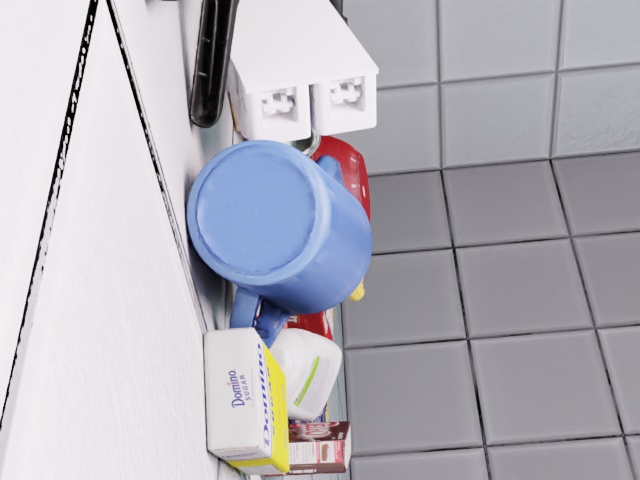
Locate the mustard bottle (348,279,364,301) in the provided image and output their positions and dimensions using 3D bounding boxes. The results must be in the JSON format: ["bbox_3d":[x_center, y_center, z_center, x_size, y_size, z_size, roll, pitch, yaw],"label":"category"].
[{"bbox_3d":[-0.007,0.001,1.188,0.191,0.058,0.096,51,16,-31],"label":"mustard bottle"}]

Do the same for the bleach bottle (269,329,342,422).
[{"bbox_3d":[-0.029,0.130,1.095,0.251,0.068,0.102,67,43,-76],"label":"bleach bottle"}]

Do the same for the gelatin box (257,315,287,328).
[{"bbox_3d":[-0.054,0.056,1.187,0.073,0.030,0.089,79,7,-64],"label":"gelatin box"}]

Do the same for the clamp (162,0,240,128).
[{"bbox_3d":[-0.074,-0.200,0.811,0.164,0.036,0.210,86,18,-57],"label":"clamp"}]

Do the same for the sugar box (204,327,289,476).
[{"bbox_3d":[-0.056,0.136,0.870,0.176,0.048,0.093,79,6,-72],"label":"sugar box"}]

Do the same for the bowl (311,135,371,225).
[{"bbox_3d":[0.028,-0.057,1.304,0.162,0.055,0.162,-5,90,-80],"label":"bowl"}]

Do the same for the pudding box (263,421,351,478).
[{"bbox_3d":[-0.014,0.217,1.118,0.113,0.090,0.039,-31,117,-86],"label":"pudding box"}]

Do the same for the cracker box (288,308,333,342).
[{"bbox_3d":[-0.023,0.024,1.369,0.164,0.072,0.213,79,11,-52],"label":"cracker box"}]

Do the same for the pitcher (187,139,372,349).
[{"bbox_3d":[-0.034,0.002,0.881,0.242,0.145,0.149,38,29,-81],"label":"pitcher"}]

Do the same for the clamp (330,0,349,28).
[{"bbox_3d":[0.014,-0.224,1.151,0.120,0.039,0.171,71,21,-58],"label":"clamp"}]

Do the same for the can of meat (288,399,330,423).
[{"bbox_3d":[-0.014,0.230,1.414,0.102,0.057,0.084,-83,169,-73],"label":"can of meat"}]

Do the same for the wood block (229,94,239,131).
[{"bbox_3d":[-0.056,-0.224,1.078,0.091,0.090,0.206,-91,176,-50],"label":"wood block"}]
